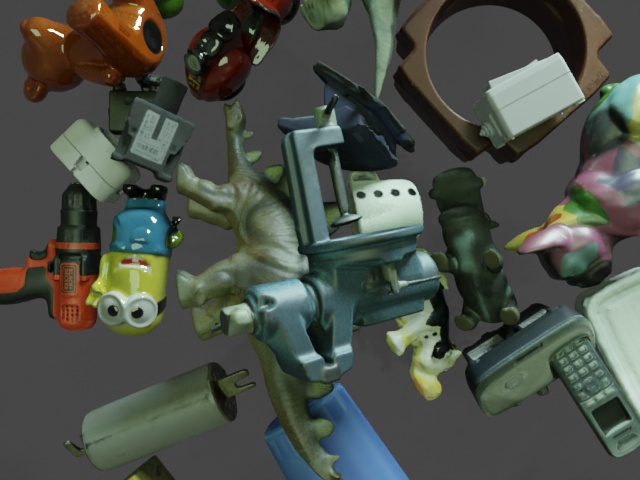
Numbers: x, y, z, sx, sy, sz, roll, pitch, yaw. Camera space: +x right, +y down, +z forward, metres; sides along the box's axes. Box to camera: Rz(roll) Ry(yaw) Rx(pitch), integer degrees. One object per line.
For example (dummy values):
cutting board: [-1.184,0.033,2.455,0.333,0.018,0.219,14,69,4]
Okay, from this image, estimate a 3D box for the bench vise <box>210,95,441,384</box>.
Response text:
bench vise: [0.003,-0.002,0.495,0.224,0.129,0.240,-10,91,-16]

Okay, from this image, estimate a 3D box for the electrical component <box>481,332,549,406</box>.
electrical component: [0.233,0.149,0.646,0.063,0.021,0.094,-24,87,3]

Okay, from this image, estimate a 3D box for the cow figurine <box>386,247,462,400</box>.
cow figurine: [0.121,0.098,0.634,0.098,0.068,0.167,-26,89,-2]

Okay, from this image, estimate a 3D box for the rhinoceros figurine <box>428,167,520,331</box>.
rhinoceros figurine: [0.177,0.011,0.610,0.073,0.112,0.190,-14,103,32]

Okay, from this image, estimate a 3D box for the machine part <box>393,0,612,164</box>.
machine part: [0.202,-0.204,0.618,0.201,0.087,0.201,-42,88,1]

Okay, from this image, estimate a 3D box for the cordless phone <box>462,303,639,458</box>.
cordless phone: [0.258,0.175,0.593,0.146,0.089,0.184,-34,91,2]

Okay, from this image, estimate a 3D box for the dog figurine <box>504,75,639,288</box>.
dog figurine: [0.304,-0.056,0.601,0.219,0.108,0.191,-27,91,6]

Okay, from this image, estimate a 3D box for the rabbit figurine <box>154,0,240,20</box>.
rabbit figurine: [-0.150,-0.352,0.625,0.170,0.121,0.159,-33,93,6]

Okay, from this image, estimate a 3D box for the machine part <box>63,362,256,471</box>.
machine part: [-0.192,0.213,0.649,0.243,0.079,0.079,-24,88,3]

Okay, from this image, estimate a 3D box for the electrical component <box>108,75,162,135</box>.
electrical component: [-0.222,-0.161,0.663,0.078,0.045,0.102,6,88,-10]

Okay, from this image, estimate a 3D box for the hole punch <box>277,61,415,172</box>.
hole punch: [0.029,-0.123,0.604,0.116,0.142,0.092,39,92,34]

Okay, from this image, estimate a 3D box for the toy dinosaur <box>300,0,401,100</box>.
toy dinosaur: [0.040,-0.369,0.612,0.192,0.131,0.404,-29,105,-31]

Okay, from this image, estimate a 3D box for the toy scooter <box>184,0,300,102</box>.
toy scooter: [-0.095,-0.242,0.615,0.075,0.135,0.184,42,94,2]

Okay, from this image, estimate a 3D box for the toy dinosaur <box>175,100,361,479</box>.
toy dinosaur: [-0.054,0.044,0.596,0.199,0.105,0.471,-10,71,0]

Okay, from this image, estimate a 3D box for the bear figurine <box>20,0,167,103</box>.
bear figurine: [-0.281,-0.235,0.613,0.196,0.131,0.120,2,66,18]

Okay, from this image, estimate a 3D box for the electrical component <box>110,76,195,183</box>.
electrical component: [-0.186,-0.132,0.624,0.075,0.048,0.119,27,85,-23]

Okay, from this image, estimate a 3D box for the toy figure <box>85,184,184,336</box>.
toy figure: [-0.215,0.026,0.651,0.082,0.089,0.180,2,81,18]

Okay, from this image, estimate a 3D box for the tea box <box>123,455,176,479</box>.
tea box: [-0.247,0.360,0.657,0.169,0.068,0.098,-42,87,2]
